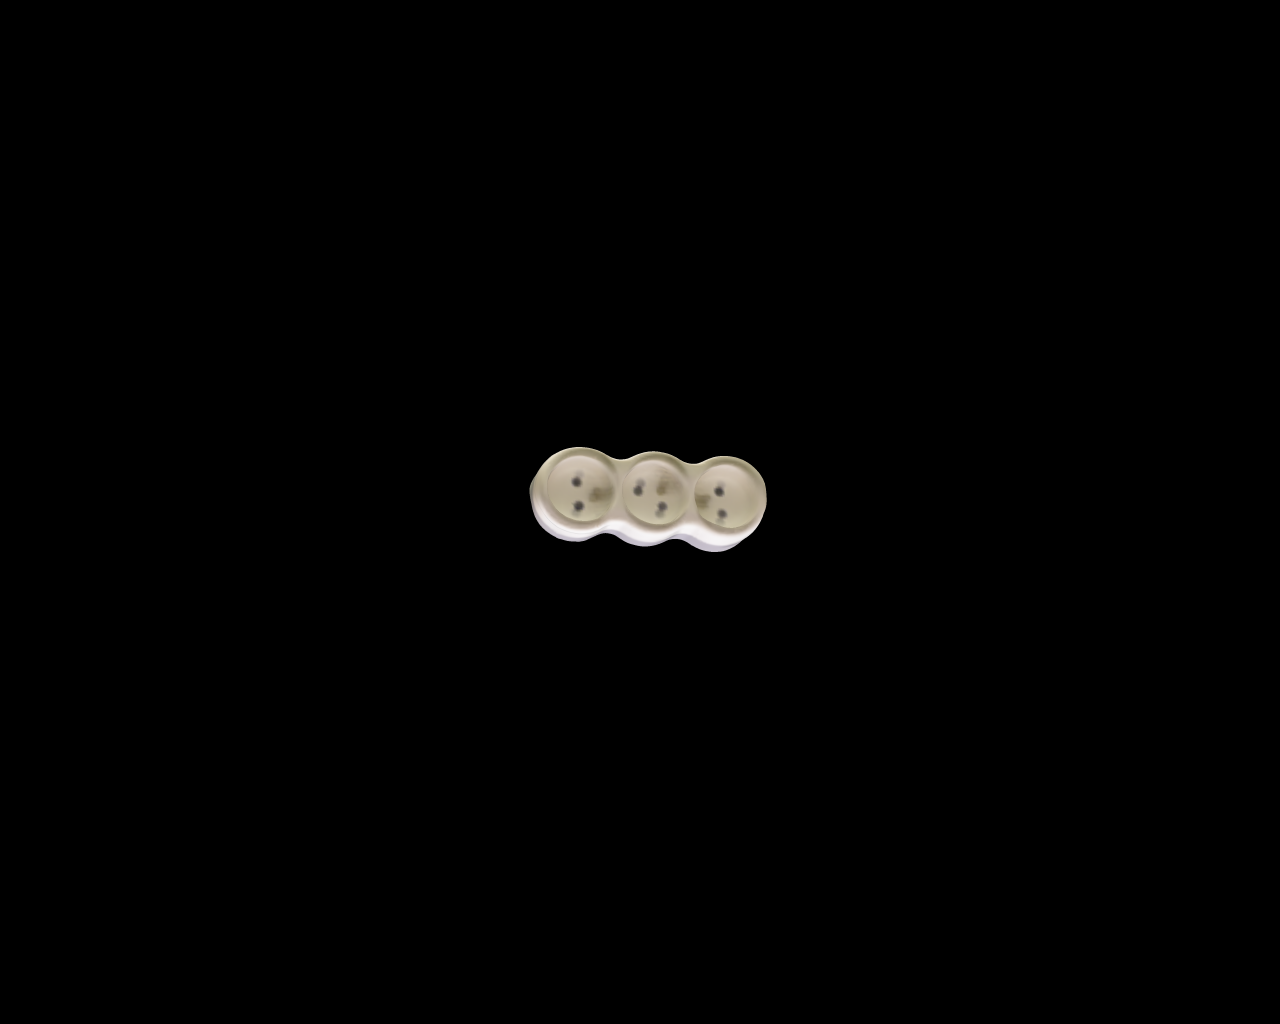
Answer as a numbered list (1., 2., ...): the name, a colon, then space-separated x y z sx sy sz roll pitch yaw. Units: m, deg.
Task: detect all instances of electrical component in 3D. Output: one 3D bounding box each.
1. electrical component: 0.001 -0.003 0.650 0.138 0.052 0.073 4 -15 -14
